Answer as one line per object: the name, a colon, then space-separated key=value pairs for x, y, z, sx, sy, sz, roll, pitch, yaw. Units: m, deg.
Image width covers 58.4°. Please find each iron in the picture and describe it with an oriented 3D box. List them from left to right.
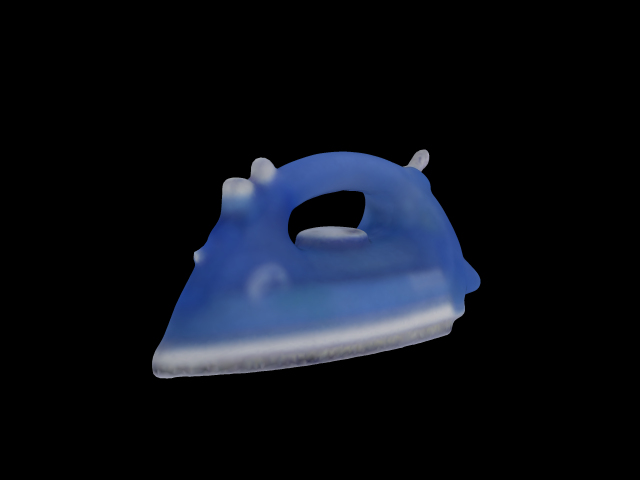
iron: x=0.004 y=0.001 z=0.400 sx=0.259 sy=0.141 sz=0.118 roll=-4 pitch=6 yaw=-43
